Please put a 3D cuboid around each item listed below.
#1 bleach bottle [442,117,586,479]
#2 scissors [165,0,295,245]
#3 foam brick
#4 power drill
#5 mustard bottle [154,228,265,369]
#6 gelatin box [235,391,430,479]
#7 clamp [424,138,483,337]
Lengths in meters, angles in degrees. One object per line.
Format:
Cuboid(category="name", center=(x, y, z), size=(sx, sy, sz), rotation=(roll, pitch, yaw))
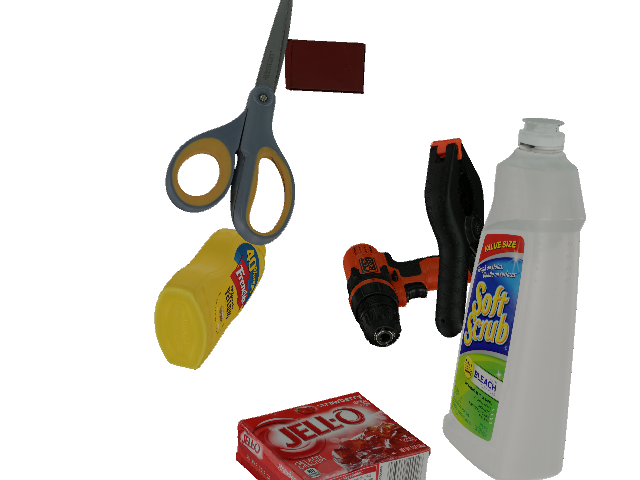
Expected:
Cuboid(category="bleach bottle", center=(0.141, 0.038, 0.760), size=(0.068, 0.251, 0.103), rotation=(-2, 16, -19))
Cuboid(category="scissors", center=(-0.059, -0.091, 0.737), size=(0.096, 0.202, 0.016), rotation=(3, -24, -17))
Cuboid(category="foam brick", center=(0.004, -0.178, 1.092), size=(0.078, 0.051, 0.053), rotation=(2, 11, -7))
Cuboid(category="power drill", center=(0.123, 0.054, 1.178), size=(0.187, 0.057, 0.184), rotation=(-3, 28, -5))
Cuboid(category="mustard bottle", center=(-0.103, 0.043, 1.100), size=(0.058, 0.096, 0.191), rotation=(9, 31, 17))
Cuboid(category="gelatin box", center=(0.007, 0.122, 0.617), size=(0.089, 0.030, 0.073), rotation=(-7, 24, -34))
Cuboid(category="clamp", center=(0.120, -0.001, 0.942), size=(0.039, 0.171, 0.120), rotation=(-10, 15, 29))
